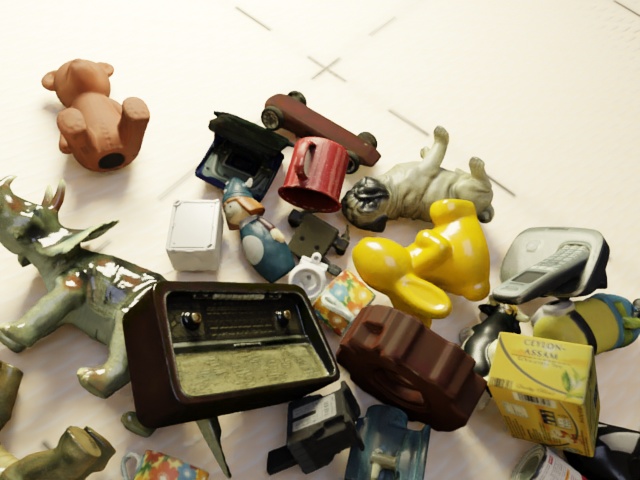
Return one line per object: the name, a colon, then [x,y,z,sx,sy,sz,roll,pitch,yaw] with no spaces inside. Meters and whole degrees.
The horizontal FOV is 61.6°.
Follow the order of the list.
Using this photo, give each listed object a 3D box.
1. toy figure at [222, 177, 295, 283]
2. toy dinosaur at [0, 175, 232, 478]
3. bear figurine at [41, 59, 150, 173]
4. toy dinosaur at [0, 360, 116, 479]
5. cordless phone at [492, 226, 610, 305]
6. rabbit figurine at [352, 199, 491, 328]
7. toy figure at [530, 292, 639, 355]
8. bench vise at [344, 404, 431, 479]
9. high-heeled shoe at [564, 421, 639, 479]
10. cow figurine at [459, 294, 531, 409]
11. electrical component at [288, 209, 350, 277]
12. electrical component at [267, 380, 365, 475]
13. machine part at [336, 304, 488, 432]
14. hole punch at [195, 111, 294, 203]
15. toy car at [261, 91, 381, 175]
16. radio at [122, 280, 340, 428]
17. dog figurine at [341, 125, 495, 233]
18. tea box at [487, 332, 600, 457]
toy figure: [-0.089,-0.017,0.724,0.064,0.058,0.154,-34,83,9]
toy dinosaur: [-0.228,0.085,0.622,0.405,0.131,0.192,33,60,1]
bear figurine: [-0.321,-0.198,0.757,0.120,0.132,0.196,-16,71,-24]
toy dinosaur: [-0.290,0.258,0.504,0.472,0.105,0.198,30,69,21]
cordless phone: [0.281,0.048,0.725,0.184,0.147,0.088,-20,102,-26]
rabbit figurine: [0.130,0.039,0.719,0.173,0.122,0.162,-1,67,-13]
toy figure: [0.376,0.120,0.738,0.180,0.082,0.089,-1,42,-21]
bench vise: [0.105,0.287,0.554,0.241,0.128,0.224,8,38,14]
high-heeled shoe: [0.422,0.272,0.688,0.249,0.086,0.145,2,27,-30]
cow figurine: [0.222,0.127,0.696,0.068,0.098,0.167,27,58,11]
electrical component: [-0.003,-0.002,0.758,0.102,0.045,0.078,25,87,6]
electrical component: [-0.013,0.213,0.596,0.119,0.047,0.075,-23,20,11]
machine part: [0.099,0.151,0.617,0.179,0.179,0.056,33,63,8]
hole punch: [-0.112,-0.124,0.788,0.142,0.092,0.116,21,24,0]
toy car: [0.001,-0.167,0.847,0.202,0.053,0.089,32,40,7]
radio: [-0.091,0.115,0.585,0.229,0.073,0.131,9,52,-50]
dog figurine: [0.145,-0.049,0.794,0.190,0.121,0.172,-41,71,-14]
tea box: [0.257,0.176,0.606,0.098,0.169,0.068,6,58,32]
